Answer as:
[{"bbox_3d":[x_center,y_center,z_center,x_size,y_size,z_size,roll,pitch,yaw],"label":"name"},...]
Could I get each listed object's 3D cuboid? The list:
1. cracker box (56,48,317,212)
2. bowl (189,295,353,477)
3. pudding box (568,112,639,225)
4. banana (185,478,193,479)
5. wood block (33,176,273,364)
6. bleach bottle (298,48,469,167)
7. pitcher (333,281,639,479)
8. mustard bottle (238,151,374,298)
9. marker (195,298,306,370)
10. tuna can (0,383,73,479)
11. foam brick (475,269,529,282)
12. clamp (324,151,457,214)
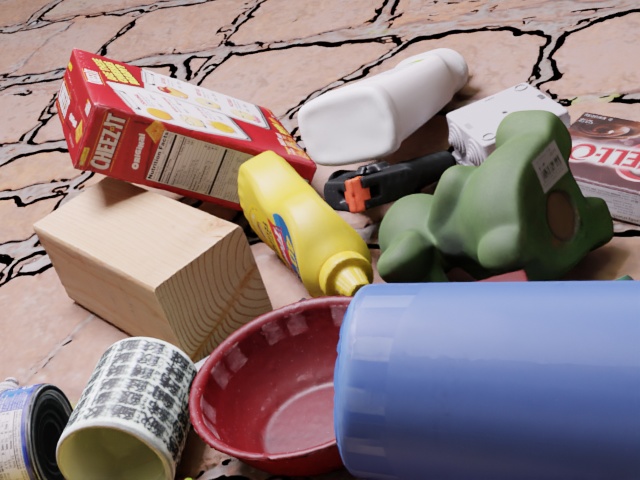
[{"bbox_3d":[-0.129,-0.096,1.000,0.213,0.072,0.164,14,20,-25],"label":"cracker box"},{"bbox_3d":[-0.005,0.108,0.727,0.162,0.055,0.162,-14,31,9],"label":"bowl"},{"bbox_3d":[0.240,-0.060,0.871,0.089,0.039,0.114,-39,36,-29],"label":"pudding box"},{"bbox_3d":[-0.173,0.177,0.686,0.198,0.069,0.037,-3,30,1],"label":"banana"},{"bbox_3d":[-0.146,0.023,0.911,0.090,0.090,0.206,-37,35,-27],"label":"wood block"},{"bbox_3d":[0.084,-0.142,1.031,0.103,0.068,0.250,-9,16,36],"label":"bleach bottle"},{"bbox_3d":[0.137,0.081,0.577,0.243,0.149,0.145,2,51,13],"label":"pitcher"},{"bbox_3d":[-0.006,0.001,0.858,0.058,0.096,0.192,-27,32,-11],"label":"mustard bottle"},{"bbox_3d":[-0.053,0.080,0.834,0.121,0.020,0.020,-31,32,-18],"label":"marker"},{"bbox_3d":[-0.200,0.145,0.751,0.034,0.086,0.086,-11,32,10],"label":"tuna can"},{"bbox_3d":[0.108,0.063,0.709,0.078,0.053,0.051,-15,29,6],"label":"foam brick"},{"bbox_3d":[0.059,-0.051,0.920,0.120,0.039,0.171,-17,9,9],"label":"clamp"}]
